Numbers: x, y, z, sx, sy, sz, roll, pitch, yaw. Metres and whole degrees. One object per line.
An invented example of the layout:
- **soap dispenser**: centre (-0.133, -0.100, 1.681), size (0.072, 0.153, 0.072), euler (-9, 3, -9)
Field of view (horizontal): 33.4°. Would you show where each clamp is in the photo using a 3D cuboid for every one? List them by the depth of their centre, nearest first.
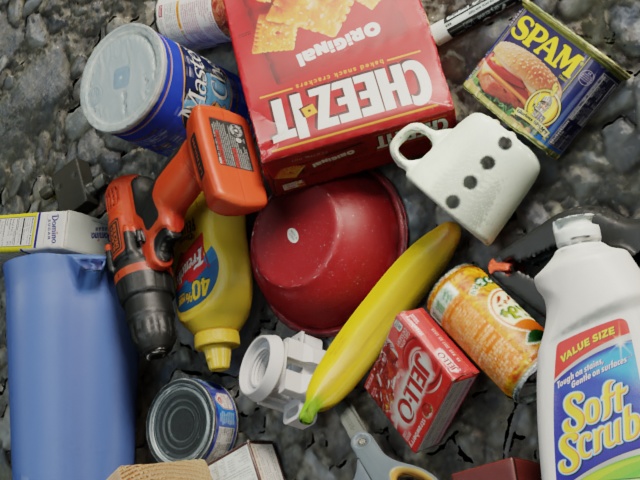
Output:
- **clamp**: centre (0.223, 0.012, 0.764), size (0.210, 0.036, 0.164), euler (8, 86, 37)

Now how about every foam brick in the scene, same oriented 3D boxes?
- **foam brick**: centre (0.135, 0.202, 0.769), size (0.053, 0.051, 0.078), euler (-22, 66, 31)

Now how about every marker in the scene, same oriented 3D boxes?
- **marker**: centre (0.146, -0.198, 0.888), size (0.121, 0.020, 0.020), euler (-26, 64, 28)

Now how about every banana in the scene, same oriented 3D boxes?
- **banana**: centre (0.048, 0.068, 0.861), size (0.198, 0.037, 0.070), euler (-54, 11, -4)

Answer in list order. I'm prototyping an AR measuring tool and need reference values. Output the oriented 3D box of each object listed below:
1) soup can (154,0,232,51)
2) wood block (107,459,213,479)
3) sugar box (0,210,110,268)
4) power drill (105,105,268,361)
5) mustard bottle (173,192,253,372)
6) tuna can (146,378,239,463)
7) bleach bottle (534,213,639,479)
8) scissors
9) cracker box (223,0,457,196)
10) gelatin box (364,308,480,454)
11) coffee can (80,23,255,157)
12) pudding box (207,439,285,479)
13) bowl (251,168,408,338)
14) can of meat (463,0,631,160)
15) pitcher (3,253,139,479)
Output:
- **soup can**: centre (-0.103, -0.223, 1.045), size (0.102, 0.068, 0.068), euler (-4, 75, 36)
- **wood block**: centre (-0.172, 0.278, 0.916), size (0.206, 0.090, 0.091), euler (-46, 54, 36)
- **sugar box**: centre (-0.288, 0.002, 1.103), size (0.177, 0.093, 0.048), euler (-5, 75, 34)
- **power drill**: centre (-0.122, -0.012, 0.920), size (0.188, 0.057, 0.184), euler (-40, 54, 38)
- **mustard bottle**: centre (-0.100, 0.026, 0.979), size (0.096, 0.058, 0.191), euler (-28, 63, 47)
- **tuna can**: centre (-0.117, 0.169, 0.971), size (0.086, 0.033, 0.086), euler (-10, 72, 33)
- **bleach bottle**: centre (0.186, 0.109, 0.722), size (0.103, 0.068, 0.251), euler (-13, 80, 27)
- **scissors**: centre (0.023, 0.177, 0.835), size (0.096, 0.016, 0.202), euler (-35, 42, -18)
- **cracker box**: centre (0.010, -0.164, 0.909), size (0.164, 0.072, 0.214), euler (-16, 65, 4)
- **gelatin box**: centre (0.076, 0.109, 0.827), size (0.073, 0.030, 0.089), euler (51, 137, 33)
- **coffee can**: centre (-0.138, -0.129, 0.998), size (0.103, 0.140, 0.103), euler (-10, 72, 34)
- **pudding box**: centre (-0.067, 0.240, 0.914), size (0.090, 0.039, 0.113), euler (-33, 63, 25)
- **bowl**: centre (-0.006, 0.001, 0.923), size (0.162, 0.055, 0.162), euler (-11, 71, 34)
- **can of meat**: centre (0.172, -0.124, 0.827), size (0.084, 0.057, 0.102), euler (-53, 54, 15)
- **pitcher**: centre (-0.236, 0.139, 1.019), size (0.145, 0.149, 0.243), euler (-7, 76, 19)
